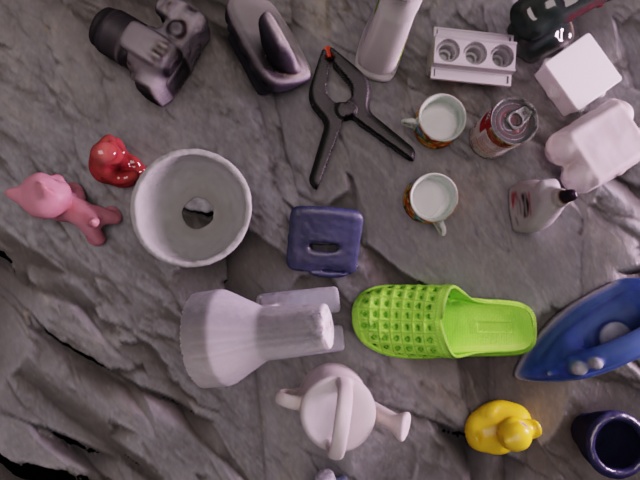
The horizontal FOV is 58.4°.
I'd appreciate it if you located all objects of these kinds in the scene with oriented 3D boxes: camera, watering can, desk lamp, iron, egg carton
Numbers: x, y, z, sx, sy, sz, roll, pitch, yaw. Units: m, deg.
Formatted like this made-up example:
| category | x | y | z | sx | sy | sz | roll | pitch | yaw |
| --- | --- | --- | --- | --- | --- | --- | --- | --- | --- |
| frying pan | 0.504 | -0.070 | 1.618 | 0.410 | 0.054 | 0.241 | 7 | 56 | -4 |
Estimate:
| category | x | y | z | sx | sy | sz | roll | pitch | yaw |
| --- | --- | --- | --- | --- | --- | --- | --- | --- | --- |
| camera | -0.250 | -0.291 | 0.820 | 0.137 | 0.100 | 0.143 | 31 | 85 | -1 |
| watering can | 0.031 | 0.225 | 0.756 | 0.173 | 0.194 | 0.101 | -10 | 87 | -4 |
| desk lamp | -0.064 | 0.115 | 0.748 | 0.203 | 0.213 | 0.118 | -7 | 86 | -4 |
| iron | 0.412 | 0.145 | 0.813 | 0.258 | 0.141 | 0.119 | -28 | 88 | -5 |
| egg carton | 0.420 | -0.141 | 0.869 | 0.150 | 0.069 | 0.107 | -32 | 89 | -5 |

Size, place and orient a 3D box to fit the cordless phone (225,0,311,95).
| category | x | y | z | sx | sy | sz | roll | pitch | yaw |
| --- | --- | --- | --- | --- | --- | --- | --- | --- | --- |
| cordless phone | -0.074 | -0.290 | 0.789 | 0.094 | 0.185 | 0.147 | -33 | 88 | -5 |

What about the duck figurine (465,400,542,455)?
| category | x | y | z | sx | sy | sz | roll | pitch | yaw |
| --- | --- | --- | --- | --- | --- | --- | --- | --- | --- |
| duck figurine | 0.266 | 0.277 | 0.822 | 0.104 | 0.086 | 0.077 | -12 | 87 | -4 |

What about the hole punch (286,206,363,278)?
| category | x | y | z | sx | sy | sz | roll | pitch | yaw |
| --- | --- | --- | --- | --- | --- | --- | --- | --- | --- |
| hole punch | 0.008 | 0.003 | 0.821 | 0.108 | 0.091 | 0.101 | 4 | 86 | -3 |

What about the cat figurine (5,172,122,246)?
| category | x | y | z | sx | sy | sz | roll | pitch | yaw |
| --- | --- | --- | --- | --- | --- | --- | --- | --- | --- |
| cat figurine | -0.353 | -0.048 | 0.788 | 0.128 | 0.117 | 0.067 | 30 | 85 | -1 |

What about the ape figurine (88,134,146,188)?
| category | x | y | z | sx | sy | sz | roll | pitch | yaw |
| --- | --- | --- | --- | --- | --- | --- | --- | --- | --- |
| ape figurine | -0.295 | -0.114 | 0.809 | 0.076 | 0.092 | 0.078 | -10 | 87 | -4 |

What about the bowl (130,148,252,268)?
| category | x | y | z | sx | sy | sz | roll | pitch | yaw |
| --- | --- | --- | --- | --- | --- | --- | --- | --- | --- |
| bowl | -0.179 | -0.043 | 0.821 | 0.167 | 0.074 | 0.167 | 0 | 86 | -4 |

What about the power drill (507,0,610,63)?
| category | x | y | z | sx | sy | sz | roll | pitch | yaw |
| --- | --- | --- | --- | --- | --- | --- | --- | --- | --- |
| power drill | 0.359 | -0.338 | 0.809 | 0.229 | 0.208 | 0.075 | -30 | 88 | -5 |

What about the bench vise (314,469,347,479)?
| category | x | y | z | sx | sy | sz | roll | pitch | yaw |
| --- | --- | --- | --- | --- | --- | --- | --- | --- | --- |
| bench vise | 0.024 | 0.415 | 0.730 | 0.121 | 0.219 | 0.207 | -34 | 89 | -5 |

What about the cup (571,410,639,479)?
| category | x | y | z | sx | sy | sz | roll | pitch | yaw |
| --- | --- | --- | --- | --- | --- | --- | --- | --- | --- |
| cup | 0.418 | 0.280 | 0.827 | 0.118 | 0.095 | 0.092 | -19 | 87 | -5 |

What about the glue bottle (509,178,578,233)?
| category | x | y | z | sx | sy | sz | roll | pitch | yaw |
| --- | --- | --- | --- | --- | --- | --- | --- | --- | --- |
| glue bottle | 0.314 | -0.054 | 0.804 | 0.037 | 0.173 | 0.078 | -9 | 86 | -4 |
